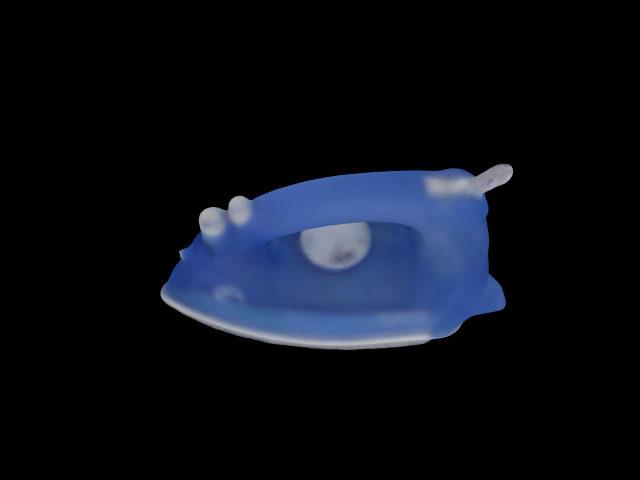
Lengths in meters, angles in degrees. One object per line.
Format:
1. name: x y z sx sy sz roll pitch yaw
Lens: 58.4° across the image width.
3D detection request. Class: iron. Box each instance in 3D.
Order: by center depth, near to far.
1. iron: 0.004 0.001 0.400 0.258 0.141 0.118 -5 59 -3
